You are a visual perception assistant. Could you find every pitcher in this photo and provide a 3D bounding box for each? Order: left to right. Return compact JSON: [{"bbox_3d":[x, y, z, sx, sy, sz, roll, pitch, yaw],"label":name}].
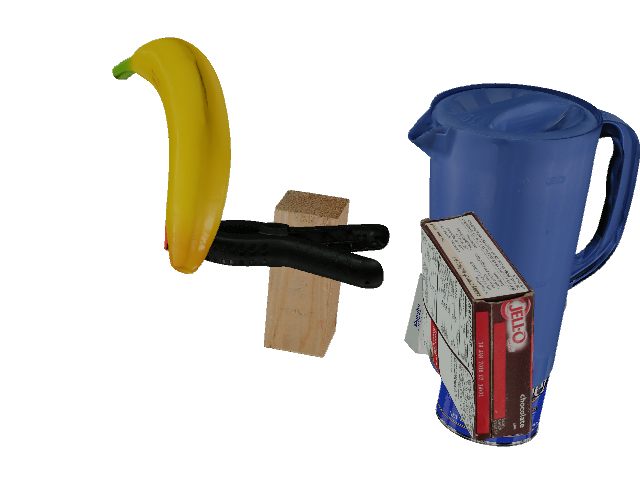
[{"bbox_3d":[0.160,0.000,0.877,0.149,0.243,0.144,17,31,30],"label":"pitcher"}]

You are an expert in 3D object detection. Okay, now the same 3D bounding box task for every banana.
[{"bbox_3d":[-0.083,-0.068,0.650,0.037,0.070,0.198,14,36,-33],"label":"banana"}]

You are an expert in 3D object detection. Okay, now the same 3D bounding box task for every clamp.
[{"bbox_3d":[-0.036,0.007,0.952,0.210,0.036,0.164,4,12,-2],"label":"clamp"}]

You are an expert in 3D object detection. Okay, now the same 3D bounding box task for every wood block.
[{"bbox_3d":[-0.020,0.045,1.486,0.090,0.206,0.090,9,22,8],"label":"wood block"}]

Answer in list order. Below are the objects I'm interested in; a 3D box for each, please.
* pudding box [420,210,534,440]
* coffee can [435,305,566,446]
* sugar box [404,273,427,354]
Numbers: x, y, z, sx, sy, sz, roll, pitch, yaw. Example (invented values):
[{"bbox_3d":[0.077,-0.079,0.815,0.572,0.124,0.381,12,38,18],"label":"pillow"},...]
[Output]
[{"bbox_3d":[0.088,0.046,0.614,0.039,0.090,0.113,-7,26,-9],"label":"pudding box"},{"bbox_3d":[0.172,0.111,1.027,0.103,0.140,0.103,6,22,-3],"label":"coffee can"},{"bbox_3d":[0.199,0.097,1.304,0.176,0.093,0.048,5,18,-19],"label":"sugar box"}]
